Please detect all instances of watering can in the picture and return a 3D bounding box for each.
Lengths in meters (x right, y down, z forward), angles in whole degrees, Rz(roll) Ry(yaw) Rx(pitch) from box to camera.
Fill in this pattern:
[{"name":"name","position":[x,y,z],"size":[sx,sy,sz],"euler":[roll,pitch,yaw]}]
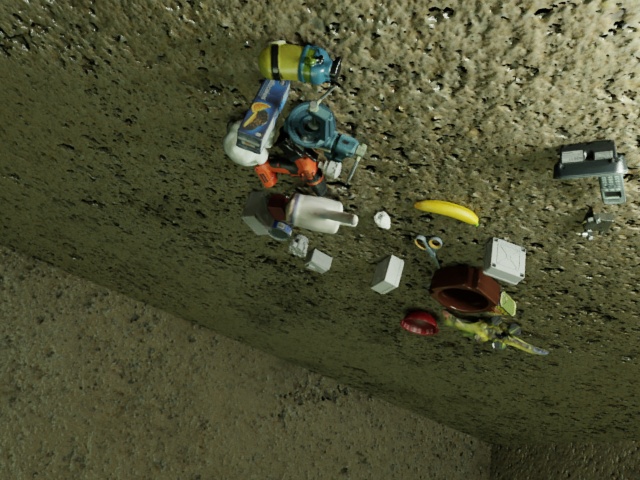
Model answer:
[{"name":"watering can","position":[0.005,-0.077,1.521],"size":[0.224,0.104,0.347],"euler":[12,180,-2]}]

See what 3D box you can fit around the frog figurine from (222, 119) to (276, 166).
[{"name":"frog figurine","position":[-0.180,-0.263,1.377],"size":[0.159,0.125,0.135],"euler":[4,131,45]}]

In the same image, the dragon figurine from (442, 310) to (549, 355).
[{"name":"dragon figurine","position":[0.672,0.377,2.057],"size":[0.409,0.123,0.241],"euler":[26,168,-10]}]
